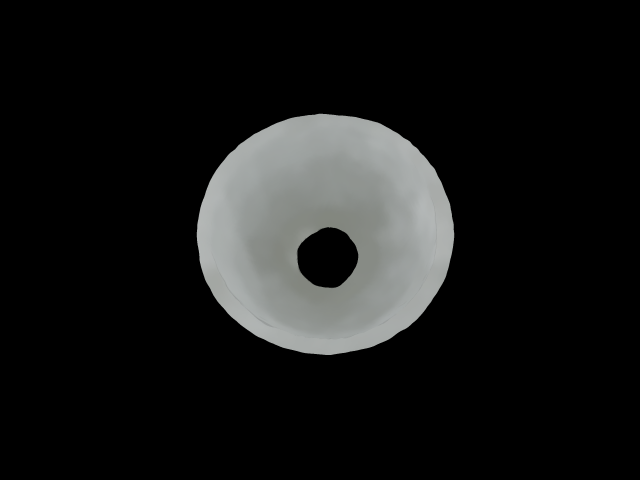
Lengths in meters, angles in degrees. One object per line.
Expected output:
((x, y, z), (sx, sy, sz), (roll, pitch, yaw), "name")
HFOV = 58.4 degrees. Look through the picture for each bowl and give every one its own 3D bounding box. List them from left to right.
((0.004, 0.001, 0.400), (0.167, 0.075, 0.167), (0, 71, 0), "bowl")
